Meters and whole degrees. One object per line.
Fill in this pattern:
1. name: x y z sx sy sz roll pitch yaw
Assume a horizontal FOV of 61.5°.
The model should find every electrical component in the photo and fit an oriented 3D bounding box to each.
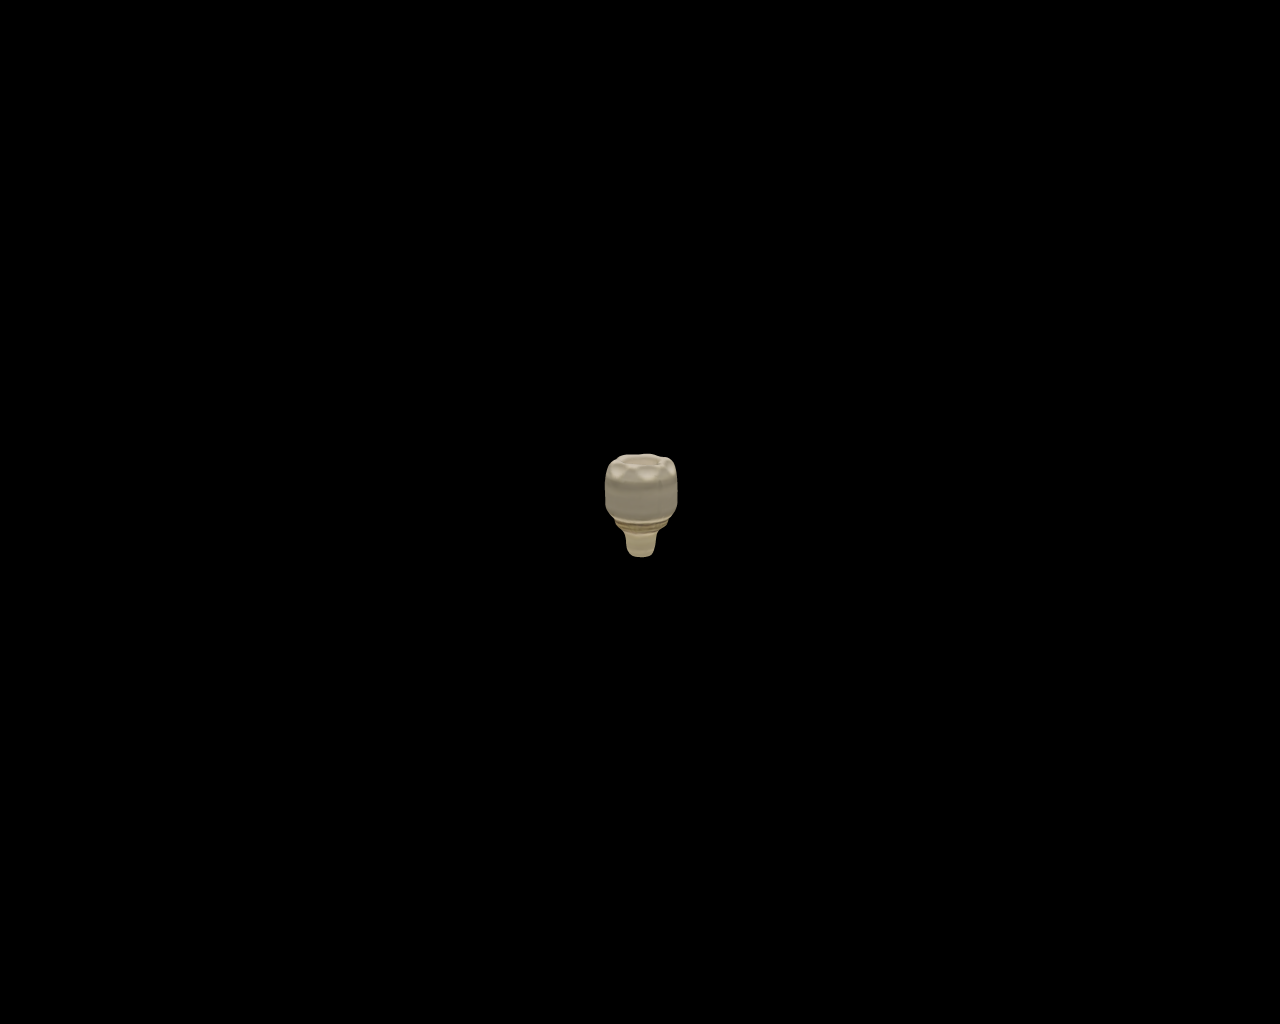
1. electrical component: 0.001 -0.003 0.650 0.043 0.062 0.043 0 16 0
